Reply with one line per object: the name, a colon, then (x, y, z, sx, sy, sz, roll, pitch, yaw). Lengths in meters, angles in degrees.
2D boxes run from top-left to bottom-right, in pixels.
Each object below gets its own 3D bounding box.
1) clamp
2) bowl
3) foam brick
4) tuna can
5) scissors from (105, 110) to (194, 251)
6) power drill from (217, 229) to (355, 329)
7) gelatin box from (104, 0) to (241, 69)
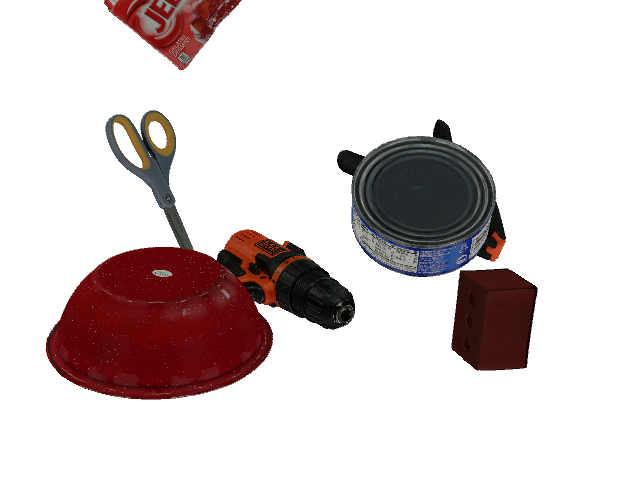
clamp: (0.127, -0.054, 1.215, 0.164, 0.210, 0.036, -15, -38, -27)
bowl: (-0.113, 0.048, 0.757, 0.162, 0.055, 0.162, 2, 24, -1)
foam brick: (0.152, 0.069, 0.942, 0.051, 0.078, 0.053, -3, 19, -21)
tuna can: (0.061, -0.020, 0.643, 0.086, 0.086, 0.034, 0, -38, 0)
scissors: (-0.168, -0.062, 1.205, 0.016, 0.201, 0.096, -20, 20, 44)
power drill: (-0.085, 0.055, 0.946, 0.187, 0.057, 0.185, -17, 25, -29)
gelatin box: (-0.104, -0.184, 0.794, 0.073, 0.089, 0.030, 38, 6, -32)
